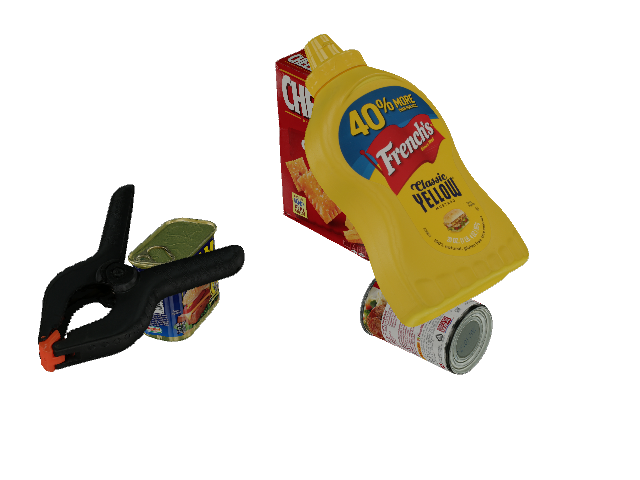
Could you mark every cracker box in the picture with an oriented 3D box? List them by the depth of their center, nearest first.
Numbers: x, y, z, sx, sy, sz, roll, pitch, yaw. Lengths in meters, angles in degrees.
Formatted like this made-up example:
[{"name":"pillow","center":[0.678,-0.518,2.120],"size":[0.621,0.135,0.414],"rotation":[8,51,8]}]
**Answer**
[{"name":"cracker box","center":[0.027,-0.098,1.241],"size":[0.072,0.214,0.164],"rotation":[-31,44,-34]}]

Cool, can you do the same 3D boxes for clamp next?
[{"name":"clamp","center":[-0.153,0.025,0.793],"size":[0.120,0.039,0.171],"rotation":[32,50,26]}]

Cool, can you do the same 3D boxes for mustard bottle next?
[{"name":"mustard bottle","center":[0.045,-0.047,0.671],"size":[0.096,0.192,0.058],"rotation":[-25,-12,-30]}]

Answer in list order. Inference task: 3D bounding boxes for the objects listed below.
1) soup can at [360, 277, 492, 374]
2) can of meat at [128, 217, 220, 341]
[{"name":"soup can","center":[0.096,0.072,0.969],"size":[0.102,0.068,0.068],"rotation":[23,15,38]},{"name":"can of meat","center":[-0.138,0.038,1.032],"size":[0.057,0.084,0.102],"rotation":[7,28,19]}]
